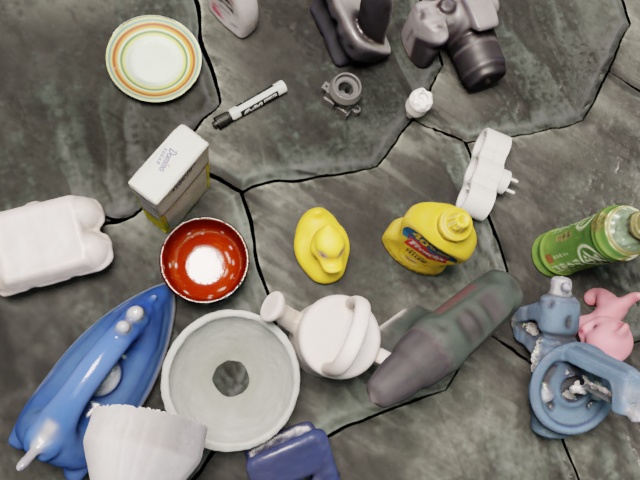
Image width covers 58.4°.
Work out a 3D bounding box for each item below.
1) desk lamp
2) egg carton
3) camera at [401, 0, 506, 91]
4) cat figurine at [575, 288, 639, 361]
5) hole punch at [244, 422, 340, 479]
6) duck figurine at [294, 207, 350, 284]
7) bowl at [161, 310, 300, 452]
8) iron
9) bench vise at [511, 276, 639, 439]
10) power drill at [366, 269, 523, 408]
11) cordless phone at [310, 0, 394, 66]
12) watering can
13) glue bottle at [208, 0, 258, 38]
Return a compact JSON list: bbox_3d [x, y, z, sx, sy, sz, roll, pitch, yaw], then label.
[{"bbox_3d":[-0.195,0.275,0.610,0.118,0.213,0.203,12,77,-7],"label":"desk lamp"},{"bbox_3d":[-0.341,0.004,0.715,0.150,0.069,0.107,-17,82,-13],"label":"egg carton"},{"bbox_3d":[0.215,-0.298,0.856,0.143,0.100,0.137,-18,82,-13],"label":"camera"},{"bbox_3d":[0.401,0.122,0.793,0.067,0.117,0.128,41,75,1],"label":"cat figurine"},{"bbox_3d":[-0.029,0.286,0.700,0.109,0.091,0.101,-20,82,-13],"label":"hole punch"},{"bbox_3d":[0.007,0.003,0.767,0.077,0.086,0.104,-10,80,-11],"label":"duck figurine"},{"bbox_3d":[-0.111,0.173,0.717,0.167,0.074,0.167,2,78,-9],"label":"bowl"},{"bbox_3d":[-0.252,0.149,0.664,0.118,0.141,0.258,32,75,-2],"label":"iron"},{"bbox_3d":[0.315,0.152,0.720,0.121,0.219,0.207,-17,82,-12],"label":"bench vise"},{"bbox_3d":[0.131,0.123,0.700,0.230,0.208,0.075,-34,86,-14],"label":"power drill"},{"bbox_3d":[0.056,-0.341,0.794,0.094,0.185,0.147,-26,84,-13],"label":"cordless phone"},{"bbox_3d":[0.014,0.116,0.689,0.173,0.194,0.101,3,78,-9],"label":"watering can"},{"bbox_3d":[-0.117,-0.347,0.772,0.078,0.173,0.037,40,75,0],"label":"glue bottle"}]
